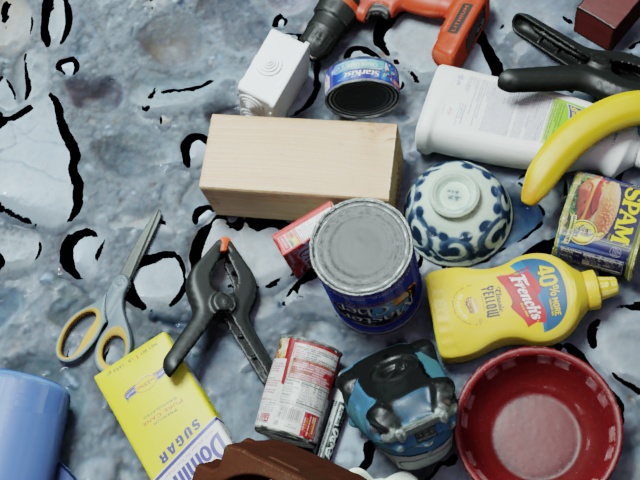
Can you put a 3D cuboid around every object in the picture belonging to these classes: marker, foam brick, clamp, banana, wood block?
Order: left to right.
[{"bbox_3d":[-0.115,0.078,1.145,0.120,0.039,0.171,3,60,-26],"label":"clamp"},{"bbox_3d":[-0.018,-0.076,1.176,0.206,0.090,0.091,4,71,11],"label":"wood block"},{"bbox_3d":[0.008,0.211,1.102,0.020,0.020,0.121,15,73,15],"label":"marker"},{"bbox_3d":[0.293,-0.179,1.158,0.210,0.036,0.164,21,40,11],"label":"clamp"},{"bbox_3d":[0.287,-0.106,1.102,0.198,0.037,0.070,-25,75,1],"label":"banana"},{"bbox_3d":[0.331,-0.264,1.203,0.051,0.053,0.078,37,79,20],"label":"foam brick"}]

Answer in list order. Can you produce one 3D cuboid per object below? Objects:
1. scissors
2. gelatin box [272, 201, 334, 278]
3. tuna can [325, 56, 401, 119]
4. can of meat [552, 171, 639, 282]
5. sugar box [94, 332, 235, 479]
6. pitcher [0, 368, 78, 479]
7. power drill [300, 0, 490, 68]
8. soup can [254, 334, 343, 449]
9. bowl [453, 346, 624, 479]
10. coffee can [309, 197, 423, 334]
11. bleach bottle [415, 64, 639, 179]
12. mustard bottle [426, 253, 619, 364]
[{"bbox_3d":[-0.214,0.067,1.197,0.096,0.016,0.201,37,80,18],"label":"scissors"},{"bbox_3d":[-0.007,0.001,1.145,0.073,0.089,0.030,-30,70,-2],"label":"gelatin box"},{"bbox_3d":[0.048,-0.171,1.202,0.086,0.086,0.034,-5,67,8],"label":"tuna can"},{"bbox_3d":[0.296,-0.017,1.112,0.084,0.057,0.102,16,64,18],"label":"can of meat"},{"bbox_3d":[-0.155,0.195,1.123,0.093,0.048,0.176,-34,67,-4],"label":"sugar box"},{"bbox_3d":[-0.324,0.263,1.094,0.145,0.149,0.243,-2,66,26],"label":"pitcher"},{"bbox_3d":[0.088,-0.259,1.242,0.188,0.057,0.184,27,76,18],"label":"power drill"},{"bbox_3d":[-0.022,0.157,1.102,0.068,0.068,0.102,12,73,14],"label":"soup can"},{"bbox_3d":[0.214,0.190,1.054,0.162,0.055,0.162,-3,70,9],"label":"bowl"},{"bbox_3d":[0.050,0.030,1.096,0.103,0.140,0.103,-3,69,9],"label":"coffee can"},{"bbox_3d":[0.237,-0.114,1.161,0.251,0.068,0.102,16,75,13],"label":"bleach bottle"},{"bbox_3d":[0.210,0.065,1.100,0.191,0.058,0.096,-11,68,6],"label":"mustard bottle"}]
